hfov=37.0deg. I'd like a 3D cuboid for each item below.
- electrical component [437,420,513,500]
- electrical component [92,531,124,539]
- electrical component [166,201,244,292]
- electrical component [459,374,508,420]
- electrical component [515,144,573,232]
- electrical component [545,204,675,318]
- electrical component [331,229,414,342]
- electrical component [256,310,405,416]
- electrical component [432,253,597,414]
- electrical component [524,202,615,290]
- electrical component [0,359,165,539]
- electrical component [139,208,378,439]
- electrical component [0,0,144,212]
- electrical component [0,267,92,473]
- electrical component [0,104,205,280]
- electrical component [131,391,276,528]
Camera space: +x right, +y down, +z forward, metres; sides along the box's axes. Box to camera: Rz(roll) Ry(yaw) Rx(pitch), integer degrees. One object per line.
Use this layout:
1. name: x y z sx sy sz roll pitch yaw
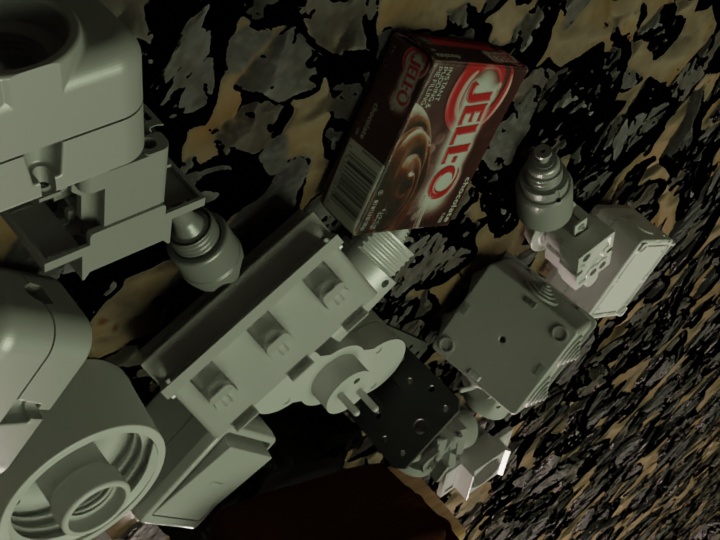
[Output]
1. electrical component: 0.095 0.164 0.971 0.081 0.064 0.042 -28 146 -27
2. electrical component: -0.167 0.199 0.650 0.059 0.095 0.053 2 127 -53
3. electrical component: -0.083 -0.016 0.545 0.035 0.035 0.061 -39 149 -9
4. electrical component: 0.114 0.090 0.920 0.079 0.043 0.077 -8 134 -47
5. electrical component: 0.129 -0.059 0.751 0.040 0.040 0.078 -38 150 -12
6. electrical component: 0.200 -0.004 0.891 0.062 0.061 0.096 -3 131 -50
7. electrical component: 0.000 0.000 0.661 0.081 0.043 0.043 -46 151 2
8. electrical component: -0.018 0.067 0.693 0.138 0.073 0.052 -3 131 -50
9. electrical component: 0.115 0.049 0.815 0.099 0.100 0.048 -56 163 20
10. electrical component: 0.159 -0.024 0.820 0.048 0.055 0.066 -36 150 -16
11. electrical component: -0.157 0.108 0.582 0.108 0.060 0.108 -32 149 -22
12. electrical component: -0.055 0.030 0.595 0.121 0.063 0.079 -42 -168 -6
13. electrical component: -0.131 -0.065 0.400 0.095 0.053 0.059 -26 146 -30
14. electrical component: -0.176 0.046 0.485 0.095 0.053 0.059 -52 150 13
15. electrical component: -0.111 -0.038 0.467 0.081 0.042 0.063 -27 151 -33
16. electrical component: -0.107 0.117 0.655 0.096 0.061 0.062 -48 151 5
